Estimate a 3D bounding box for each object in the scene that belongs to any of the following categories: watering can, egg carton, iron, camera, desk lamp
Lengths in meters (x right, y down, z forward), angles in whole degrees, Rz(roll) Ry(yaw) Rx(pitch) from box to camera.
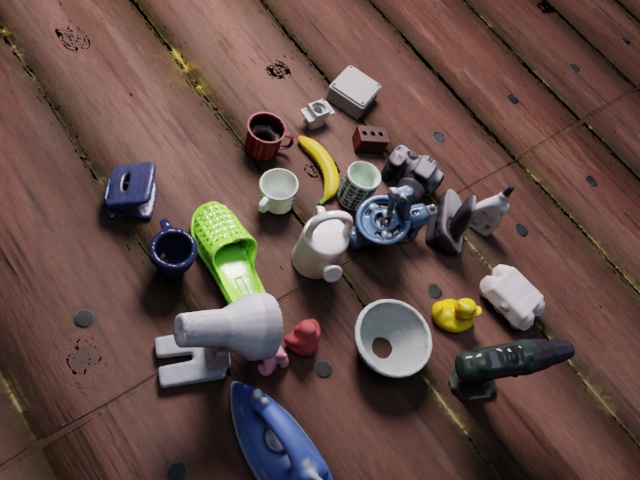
[{"bbox_3d":[0.013,0.004,1.189,0.101,0.194,0.172,-21,69,-26],"label":"watering can"},{"bbox_3d":[0.442,0.132,1.323,0.107,0.069,0.150,-37,77,-30],"label":"egg carton"},{"bbox_3d":[-0.076,0.340,1.002,0.119,0.141,0.258,-30,73,-29],"label":"iron"},{"bbox_3d":[0.217,-0.148,1.393,0.143,0.100,0.137,33,57,3],"label":"camera"},{"bbox_3d":[-0.183,0.179,1.017,0.204,0.213,0.118,-7,63,-20],"label":"desk lamp"}]

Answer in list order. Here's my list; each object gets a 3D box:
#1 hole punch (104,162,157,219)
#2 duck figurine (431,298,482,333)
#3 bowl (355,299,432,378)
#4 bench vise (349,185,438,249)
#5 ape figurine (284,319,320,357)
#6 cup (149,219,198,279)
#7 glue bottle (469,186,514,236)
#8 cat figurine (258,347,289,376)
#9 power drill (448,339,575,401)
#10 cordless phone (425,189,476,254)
[{"bbox_3d":[-0.392,-0.106,1.186,0.101,0.091,0.108,7,60,-13],"label":"hole punch"},{"bbox_3d":[0.303,0.156,1.257,0.105,0.086,0.077,11,59,-11],"label":"duck figurine"},{"bbox_3d":[0.141,0.211,1.182,0.168,0.074,0.167,8,60,-13],"label":"bowl"},{"bbox_3d":[0.171,-0.070,1.264,0.208,0.219,0.121,-31,74,-29],"label":"bench vise"},{"bbox_3d":[-0.029,0.186,1.133,0.078,0.092,0.076,-10,65,-22],"label":"ape figurine"},{"bbox_3d":[-0.297,0.025,1.139,0.092,0.095,0.117,-15,67,-24],"label":"cup"},{"bbox_3d":[0.415,-0.077,1.372,0.078,0.173,0.037,36,58,5],"label":"glue bottle"},{"bbox_3d":[-0.102,0.183,1.097,0.067,0.117,0.127,-26,72,-28],"label":"cat figurine"},{"bbox_3d":[0.359,0.255,1.145,0.230,0.208,0.075,-3,62,-19],"label":"power drill"},{"bbox_3d":[0.325,-0.067,1.331,0.094,0.185,0.147,15,58,-8],"label":"cordless phone"}]
